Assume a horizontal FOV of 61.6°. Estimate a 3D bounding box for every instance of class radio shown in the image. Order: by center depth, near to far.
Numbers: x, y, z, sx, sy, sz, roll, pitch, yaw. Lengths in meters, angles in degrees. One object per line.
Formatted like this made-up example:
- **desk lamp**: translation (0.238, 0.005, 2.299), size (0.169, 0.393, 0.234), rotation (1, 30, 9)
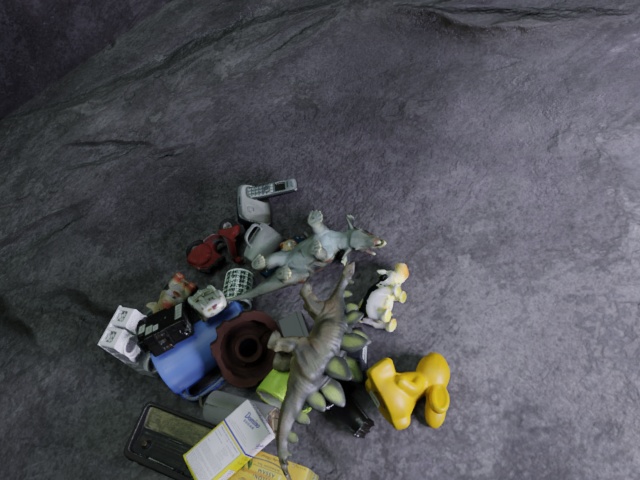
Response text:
- **radio**: translation (-0.320, 0.462, 1.206), size (0.230, 0.073, 0.131), rotation (8, 59, 28)

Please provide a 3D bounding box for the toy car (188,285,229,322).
- **toy car**: translation (-0.277, 0.150, 1.315), size (0.073, 0.056, 0.202), rotation (-32, 14, -18)

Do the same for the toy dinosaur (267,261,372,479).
- **toy dinosaur**: translation (-0.009, 0.246, 1.120), size (0.199, 0.105, 0.471), rotation (15, 64, 25)

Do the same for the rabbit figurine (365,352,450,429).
- **rabbit figurine**: translation (0.197, 0.295, 1.092), size (0.173, 0.121, 0.163), rotation (-25, 49, -21)

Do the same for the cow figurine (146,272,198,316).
- **cow figurine**: translation (-0.390, 0.154, 1.413), size (0.127, 0.085, 0.195), rotation (-55, 9, -6)

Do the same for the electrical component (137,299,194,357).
- **electrical component**: translation (-0.367, 0.211, 1.274), size (0.134, 0.058, 0.115), rotation (-26, 22, 0)

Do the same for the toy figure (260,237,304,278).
- **toy figure**: translation (-0.095, 0.044, 1.442), size (0.064, 0.057, 0.154), rotation (40, 72, 5)

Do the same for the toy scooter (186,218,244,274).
- **toy scooter**: translation (-0.285, 0.036, 1.516), size (0.184, 0.075, 0.135), rotation (-38, 68, 3)

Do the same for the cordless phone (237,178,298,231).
- **cordless phone**: translation (-0.148, -0.108, 1.563), size (0.184, 0.088, 0.147), rotation (-15, 50, 7)

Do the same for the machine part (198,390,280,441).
- **machine part**: translation (-0.173, 0.391, 1.197), size (0.243, 0.079, 0.079), rotation (5, 57, 26)

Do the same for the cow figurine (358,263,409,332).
- **cow figurine**: translation (0.149, 0.127, 1.269), size (0.098, 0.068, 0.167), rotation (5, 56, 33)

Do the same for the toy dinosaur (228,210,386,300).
- **toy dinosaur**: translation (-0.032, 0.051, 1.355), size (0.405, 0.192, 0.131), rotation (-31, 60, 18)

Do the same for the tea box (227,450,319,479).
- **tea box**: translation (-0.101, 0.493, 1.094), size (0.170, 0.068, 0.098), rotation (6, 58, 26)

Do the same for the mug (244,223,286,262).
- **mug**: translation (-0.163, 0.012, 1.464), size (0.081, 0.109, 0.107), rotation (27, 80, 44)

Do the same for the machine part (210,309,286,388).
- **machine part**: translation (-0.167, 0.249, 1.249), size (0.179, 0.179, 0.056), rotation (-43, 9, -11)

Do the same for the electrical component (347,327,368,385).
- **electrical component**: translation (0.078, 0.261, 1.191), size (0.048, 0.074, 0.119), rotation (-5, 56, 18)

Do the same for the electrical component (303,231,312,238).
- **electrical component**: translation (-0.003, -0.004, 1.458), size (0.063, 0.021, 0.094), rotation (-37, 51, -9)

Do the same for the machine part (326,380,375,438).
- **machine part**: translation (0.059, 0.358, 1.148), size (0.084, 0.039, 0.139), rotation (-35, 47, -11)
